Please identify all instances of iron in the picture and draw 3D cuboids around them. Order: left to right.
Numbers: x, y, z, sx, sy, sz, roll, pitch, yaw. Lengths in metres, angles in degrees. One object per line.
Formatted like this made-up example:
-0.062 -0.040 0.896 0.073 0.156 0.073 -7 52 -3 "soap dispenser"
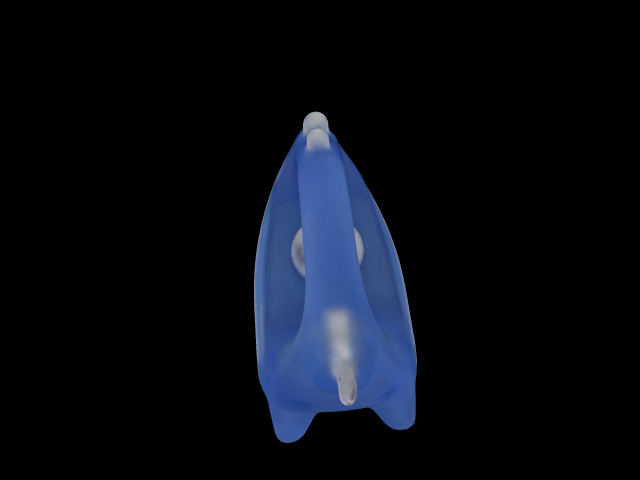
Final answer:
0.004 0.001 0.400 0.118 0.141 0.258 -7 70 -2 "iron"
